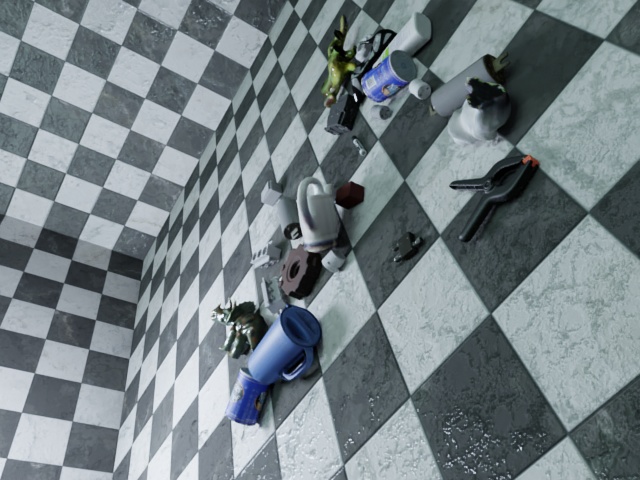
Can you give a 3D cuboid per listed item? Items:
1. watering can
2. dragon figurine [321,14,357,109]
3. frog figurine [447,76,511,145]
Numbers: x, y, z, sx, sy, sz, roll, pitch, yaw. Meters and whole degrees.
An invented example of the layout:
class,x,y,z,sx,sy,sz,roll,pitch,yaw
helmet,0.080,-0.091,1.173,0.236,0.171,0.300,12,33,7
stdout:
class,x,y,z,sx,sy,sz,roll,pitch,yaw
watering can,0.005,-0.078,1.543,0.104,0.224,0.349,-9,3,17
dragon figurine,0.051,-0.664,1.983,0.122,0.420,0.238,18,-40,-20
frog figurine,0.351,-0.267,1.144,0.123,0.141,0.155,-9,-39,-6
